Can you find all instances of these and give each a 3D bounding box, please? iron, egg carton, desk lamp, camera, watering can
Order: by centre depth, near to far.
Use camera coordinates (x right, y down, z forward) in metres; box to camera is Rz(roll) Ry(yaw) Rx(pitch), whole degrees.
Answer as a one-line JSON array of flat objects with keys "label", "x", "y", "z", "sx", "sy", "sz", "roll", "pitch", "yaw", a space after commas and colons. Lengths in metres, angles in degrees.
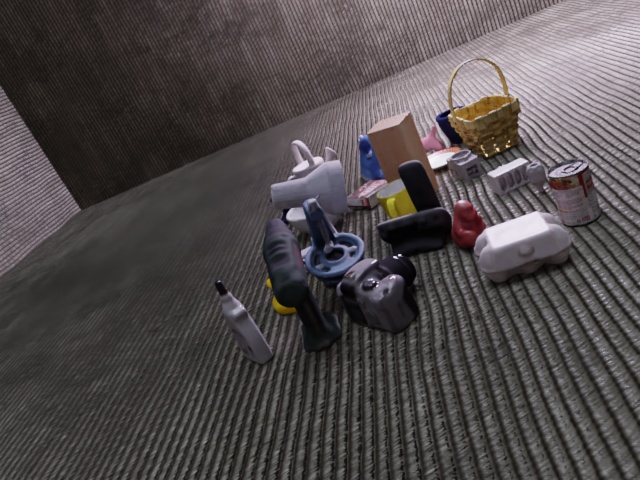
[{"label": "egg carton", "x": 0.335, "y": 0.012, "z": 0.957, "sx": 0.150, "sy": 0.069, "sz": 0.107, "roll": -21, "pitch": 22, "yaw": 13}, {"label": "camera", "x": 0.114, "y": 0.077, "z": 1.010, "sx": 0.137, "sy": 0.101, "sz": 0.142, "roll": -37, "pitch": 24, "yaw": -27}, {"label": "desk lamp", "x": -0.010, "y": -0.056, "z": 1.306, "sx": 0.203, "sy": 0.214, "sz": 0.118, "roll": -25, "pitch": 21, "yaw": 3}, {"label": "iron", "x": 0.158, "y": -0.251, "z": 1.677, "sx": 0.119, "sy": 0.142, "sz": 0.257, "roll": -29, "pitch": 21, "yaw": -9}, {"label": "watering can", "x": -0.027, "y": -0.216, "z": 1.731, "sx": 0.100, "sy": 0.194, "sz": 0.173, "roll": -2, "pitch": 31, "yaw": 46}]

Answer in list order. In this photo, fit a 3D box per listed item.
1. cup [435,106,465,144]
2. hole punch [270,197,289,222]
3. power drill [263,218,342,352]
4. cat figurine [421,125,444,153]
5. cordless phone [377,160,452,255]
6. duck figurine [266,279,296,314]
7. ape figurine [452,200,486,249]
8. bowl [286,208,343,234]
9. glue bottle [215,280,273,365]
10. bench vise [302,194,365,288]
[{"label": "cup", "x": 0.403, "y": -0.331, "z": 1.650, "sx": 0.117, "sy": 0.095, "sz": 0.092, "roll": -13, "pitch": 24, "yaw": 30}, {"label": "hole punch", "x": -0.079, "y": -0.111, "z": 1.685, "sx": 0.108, "sy": 0.091, "sz": 0.101, "roll": -1, "pitch": 32, "yaw": 47}, {"label": "power drill", "x": -0.039, "y": 0.083, "z": 1.020, "sx": 0.075, "sy": 0.209, "sz": 0.229, "roll": -25, "pitch": 21, "yaw": 2}, {"label": "cat figurine", "x": 0.282, "y": -0.288, "z": 1.656, "sx": 0.127, "sy": 0.118, "sz": 0.067, "roll": -19, "pitch": 22, "yaw": 18}, {"label": "cordless phone", "x": 0.177, "y": -0.069, "z": 1.164, "sx": 0.147, "sy": 0.185, "sz": 0.094, "roll": -17, "pitch": 23, "yaw": 22}, {"label": "duck figurine", "x": -0.069, "y": 0.100, "z": 1.185, "sx": 0.104, "sy": 0.086, "sz": 0.078, "roll": -3, "pitch": 31, "yaw": 46}, {"label": "ape figurine", "x": 0.281, "y": -0.033, "z": 1.091, "sx": 0.078, "sy": 0.092, "sz": 0.075, "roll": -39, "pitch": 25, "yaw": -31}, {"label": "bowl", "x": -0.001, "y": -0.064, "z": 1.510, "sx": 0.167, "sy": 0.075, "sz": 0.167, "roll": -22, "pitch": 21, "yaw": 9}, {"label": "glue bottle", "x": -0.147, "y": 0.146, "z": 1.043, "sx": 0.037, "sy": 0.173, "sz": 0.077, "roll": -37, "pitch": 24, "yaw": -26}, {"label": "bench vise", "x": 0.001, "y": 0.010, "z": 1.128, "sx": 0.122, "sy": 0.220, "sz": 0.206, "roll": -36, "pitch": 23, "yaw": -24}]
